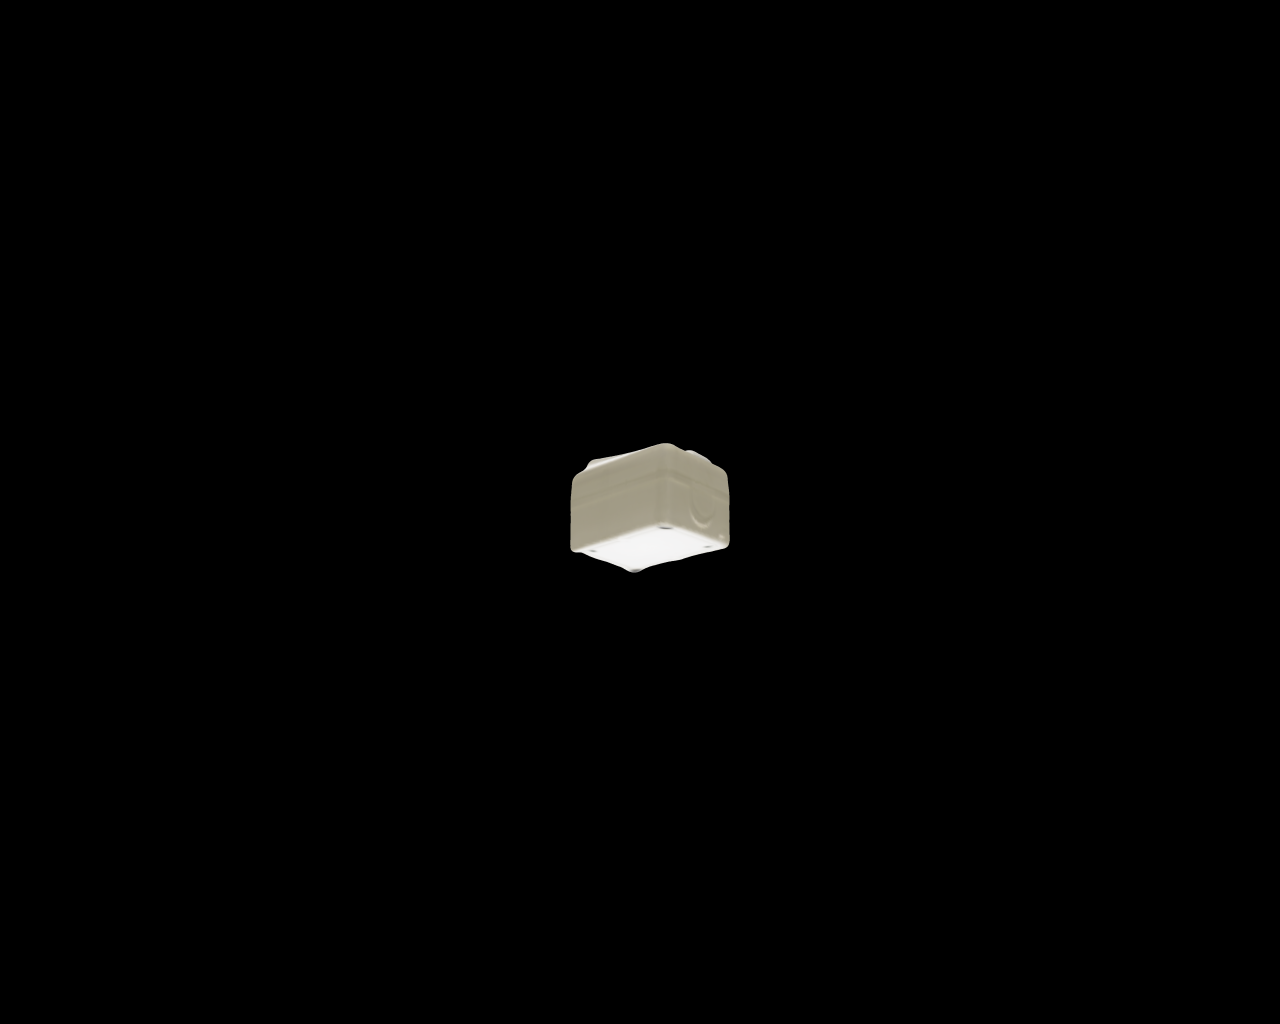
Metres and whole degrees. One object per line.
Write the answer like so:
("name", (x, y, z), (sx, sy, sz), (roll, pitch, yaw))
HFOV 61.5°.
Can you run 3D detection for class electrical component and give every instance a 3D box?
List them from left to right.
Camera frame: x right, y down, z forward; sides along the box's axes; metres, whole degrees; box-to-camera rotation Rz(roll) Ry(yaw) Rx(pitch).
("electrical component", (0.001, -0.003, 0.650), (0.096, 0.061, 0.062), (-17, -27, 38))
